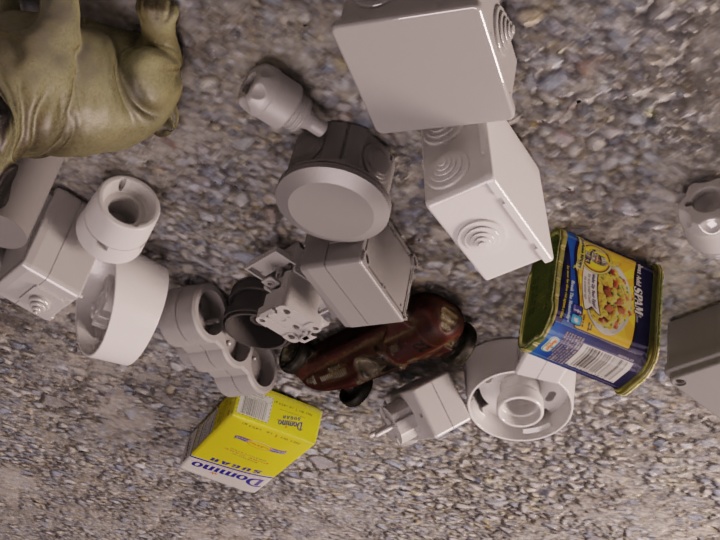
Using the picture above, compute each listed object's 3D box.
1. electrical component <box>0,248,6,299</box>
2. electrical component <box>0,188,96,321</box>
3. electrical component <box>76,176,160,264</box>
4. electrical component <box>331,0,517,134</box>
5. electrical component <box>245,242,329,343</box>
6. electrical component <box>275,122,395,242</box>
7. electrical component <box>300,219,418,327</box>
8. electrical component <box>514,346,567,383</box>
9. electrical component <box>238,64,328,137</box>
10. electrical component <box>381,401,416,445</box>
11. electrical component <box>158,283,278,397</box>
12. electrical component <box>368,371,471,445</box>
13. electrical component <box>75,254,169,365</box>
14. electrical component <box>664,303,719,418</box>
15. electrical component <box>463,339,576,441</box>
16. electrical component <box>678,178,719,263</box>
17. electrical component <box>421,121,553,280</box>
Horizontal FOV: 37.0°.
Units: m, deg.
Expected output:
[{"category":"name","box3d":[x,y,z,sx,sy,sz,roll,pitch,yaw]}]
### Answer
[{"category":"electrical component","box3d":[-0.286,-0.001,0.905,0.055,0.066,0.048,-2,161,-44]},{"category":"electrical component","box3d":[-0.250,-0.009,0.857,0.061,0.096,0.062,34,140,-26]},{"category":"electrical component","box3d":[-0.186,-0.040,0.831,0.055,0.055,0.047,25,140,-17]},{"category":"electrical component","box3d":[0.042,-0.132,0.635,0.100,0.048,0.099,-3,142,22]},{"category":"electrical component","box3d":[-0.052,0.020,0.864,0.081,0.063,0.042,34,138,-28]},{"category":"electrical component","box3d":[-0.015,-0.060,0.751,0.080,0.051,0.080,9,145,6]},{"category":"electrical component","box3d":[0.000,0.000,0.820,0.061,0.061,0.096,-8,140,26]},{"category":"electrical component","box3d":[0.171,0.052,0.852,0.076,0.047,0.083,13,145,-1]},{"category":"electrical component","box3d":[-0.048,-0.108,0.710,0.061,0.035,0.035,30,142,-27]},{"category":"electrical component","box3d":[0.043,0.147,1.029,0.043,0.043,0.062,6,146,10]},{"category":"electrical component","box3d":[-0.139,0.066,0.965,0.074,0.052,0.138,-9,140,27]},{"category":"electrical component","box3d":[0.043,0.129,0.950,0.076,0.047,0.083,-25,177,-19]},{"category":"electrical component","box3d":[-0.203,0.028,0.898,0.064,0.099,0.099,24,144,-26]},{"category":"electrical component","box3d":[0.310,0.070,0.825,0.109,0.056,0.109,34,140,-27]},{"category":"electrical component","box3d":[0.139,0.101,0.938,0.099,0.064,0.099,4,131,4]},{"category":"electrical component","box3d":[0.240,-0.028,0.722,0.043,0.043,0.062,-8,142,27]},{"category":"electrical component","box3d":[0.080,-0.054,0.691,0.048,0.099,0.099,-23,133,23]}]
